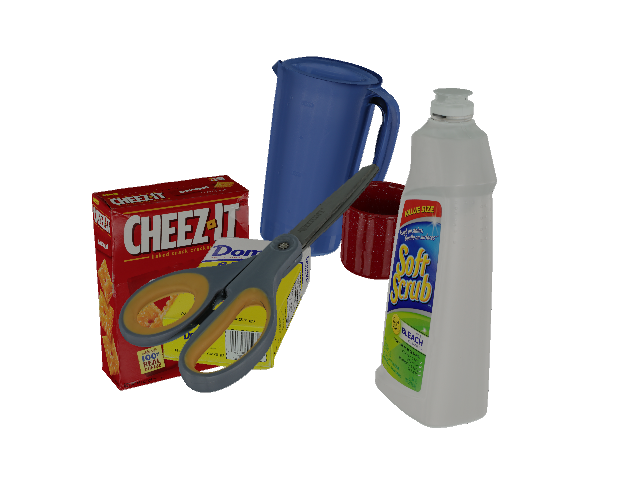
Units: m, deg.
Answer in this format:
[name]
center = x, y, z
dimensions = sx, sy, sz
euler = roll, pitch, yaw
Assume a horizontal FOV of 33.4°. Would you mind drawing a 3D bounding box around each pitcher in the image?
[pitcher]
center = 0.002, -0.104, 1.358
dimensions = 0.144, 0.243, 0.149
euler = 4, 22, -15

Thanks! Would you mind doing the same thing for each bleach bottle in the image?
[bleach bottle]
center = 0.090, 0.009, 0.812
dimensions = 0.068, 0.251, 0.103
euler = -7, 20, -23

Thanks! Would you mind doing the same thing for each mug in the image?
[mug]
center = 0.076, -0.009, 1.169
dimensions = 0.117, 0.081, 0.093
euler = 5, 27, 4

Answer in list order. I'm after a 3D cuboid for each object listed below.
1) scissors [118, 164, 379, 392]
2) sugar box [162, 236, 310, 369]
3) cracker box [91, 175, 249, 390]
[scissors]
center = -0.041, 0.009, 0.610
dimensions = 0.096, 0.016, 0.201
euler = 9, 41, 18
[sugar box]
center = -0.069, 0.050, 0.936
dimensions = 0.093, 0.048, 0.176
euler = 6, 26, 8
[cracker box]
center = -0.163, 0.046, 1.196
dimensions = 0.163, 0.214, 0.072
euler = -10, 23, -28
